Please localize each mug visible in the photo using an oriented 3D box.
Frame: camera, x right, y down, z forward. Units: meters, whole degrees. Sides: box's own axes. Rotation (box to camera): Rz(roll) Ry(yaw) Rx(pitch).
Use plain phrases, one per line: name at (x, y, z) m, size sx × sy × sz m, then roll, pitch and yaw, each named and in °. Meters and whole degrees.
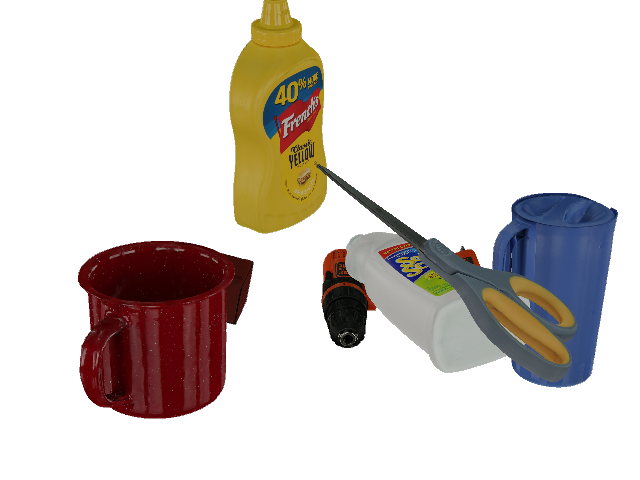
mug at (-0.104, 0.059, 0.642) m, size 0.093 × 0.081 × 0.117 m, roll 11°, pitch 25°, yaw 21°

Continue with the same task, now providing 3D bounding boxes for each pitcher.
pitcher at (0.304, 0.068, 1.404) m, size 0.149 × 0.243 × 0.145 m, roll 5°, pitch 21°, yaw 13°

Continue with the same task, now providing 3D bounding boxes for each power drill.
power drill at (0.094, 0.062, 1.225) m, size 0.187 × 0.057 × 0.184 m, roll -1°, pitch 28°, yaw -1°

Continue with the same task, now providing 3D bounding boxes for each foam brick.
foam brick at (-0.116, 0.045, 1.116) m, size 0.078 × 0.051 × 0.053 m, roll 16°, pitch 31°, yaw 4°

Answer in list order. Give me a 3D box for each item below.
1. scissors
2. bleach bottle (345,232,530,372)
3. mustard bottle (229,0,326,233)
scissors at (0.090, 0.012, 0.687) m, size 0.202 × 0.016 × 0.096 m, roll 46°, pitch 32°, yaw 23°
bleach bottle at (0.086, 0.042, 0.999) m, size 0.102 × 0.068 × 0.251 m, roll -13°, pitch 21°, yaw -22°
mustard bottle at (-0.035, -0.108, 0.889) m, size 0.058 × 0.192 × 0.096 m, roll 21°, pitch 37°, yaw 34°
